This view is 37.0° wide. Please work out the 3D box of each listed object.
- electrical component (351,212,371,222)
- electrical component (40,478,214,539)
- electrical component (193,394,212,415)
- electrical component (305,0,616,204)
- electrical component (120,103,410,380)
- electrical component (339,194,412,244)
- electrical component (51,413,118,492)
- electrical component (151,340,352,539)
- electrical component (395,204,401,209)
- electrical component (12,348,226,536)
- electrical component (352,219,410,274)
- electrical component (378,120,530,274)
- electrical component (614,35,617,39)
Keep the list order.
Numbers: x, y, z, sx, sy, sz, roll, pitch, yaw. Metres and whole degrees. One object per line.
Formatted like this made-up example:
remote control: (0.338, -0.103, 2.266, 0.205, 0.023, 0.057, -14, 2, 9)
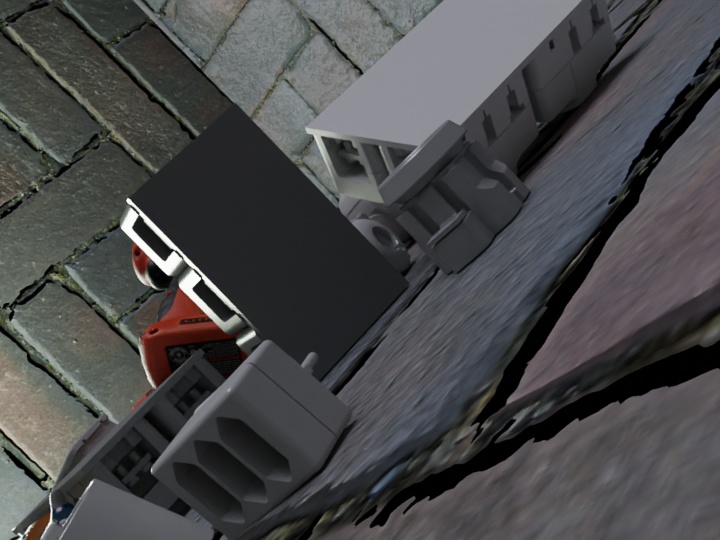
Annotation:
electrical component: (0.000, -0.009, 0.778, 0.055, 0.047, 0.055, -44, 4, 4)
electrical component: (-0.116, 0.142, 0.467, 0.099, 0.064, 0.099, -57, 7, 12)
electrical component: (-0.073, 0.088, 0.577, 0.078, 0.040, 0.040, -43, 5, 28)
electrical component: (0.070, -0.114, 0.687, 0.105, 0.060, 0.186, 15, 51, 41)
electrical component: (-0.060, -0.010, 0.650, 0.089, 0.150, 0.062, -46, 5, -22)
electrical component: (0.026, -0.062, 0.850, 0.080, 0.080, 0.051, -48, 0, -43)
electrical component: (-0.211, 0.174, 0.853, 0.099, 0.048, 0.099, -74, 10, -79)
electrical component: (-0.038, 0.061, 0.453, 0.065, 0.047, 0.076, -46, 5, 34)
electrical component: (0.061, -0.079, 0.778, 0.061, 0.061, 0.096, -48, 5, -40)
electrical component: (-0.148, 0.135, 0.700, 0.105, 0.060, 0.186, -48, 5, -36)
electrical component: (0.000, 0.000, 0.727, 0.062, 0.048, 0.048, -51, 1, 28)
electrical component: (0.047, -0.040, 0.559, 0.058, 0.057, 0.078, -42, 5, 31)
electrical component: (0.162, -0.183, 0.821, 0.042, 0.064, 0.081, -43, 4, 27)
